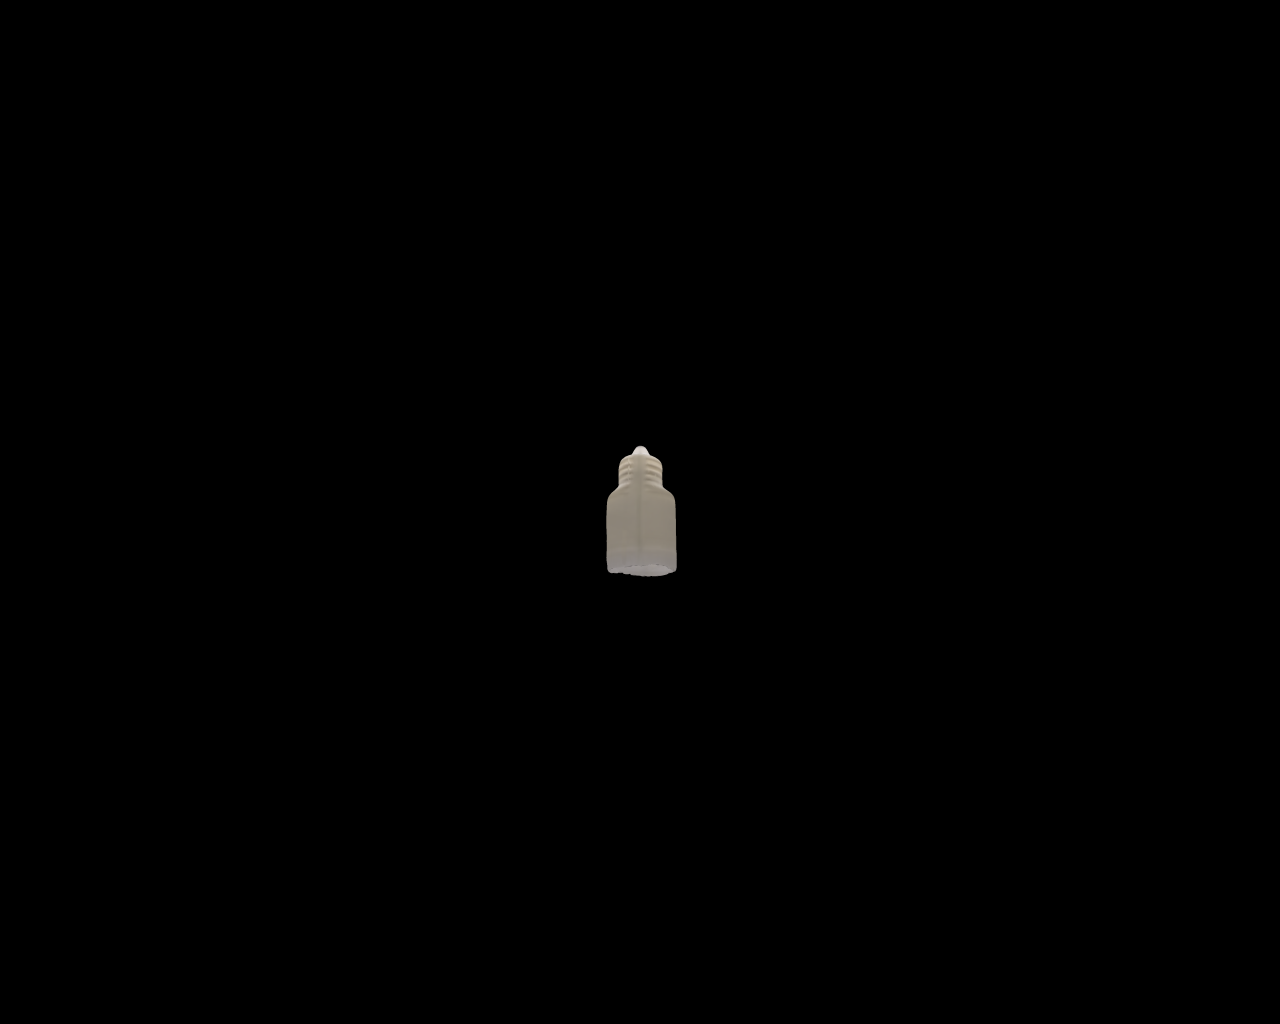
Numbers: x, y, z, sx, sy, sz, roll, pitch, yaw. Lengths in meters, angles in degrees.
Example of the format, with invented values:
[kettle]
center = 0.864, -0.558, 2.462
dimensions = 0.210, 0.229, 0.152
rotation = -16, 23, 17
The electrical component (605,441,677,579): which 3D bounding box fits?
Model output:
[electrical component]
center = 0.001, -0.003, 0.650
dimensions = 0.043, 0.081, 0.043
rotation = 0, -11, 0
